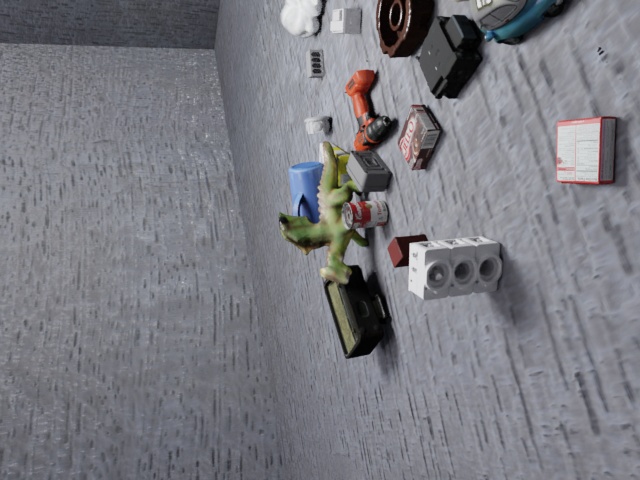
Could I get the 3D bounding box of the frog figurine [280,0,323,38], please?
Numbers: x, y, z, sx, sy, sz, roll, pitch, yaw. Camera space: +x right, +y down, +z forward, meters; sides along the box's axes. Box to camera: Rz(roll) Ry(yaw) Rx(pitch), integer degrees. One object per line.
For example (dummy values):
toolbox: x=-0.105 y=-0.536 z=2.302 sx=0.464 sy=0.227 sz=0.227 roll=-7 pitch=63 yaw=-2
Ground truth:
frog figurine: x=-0.049 y=-0.717 z=1.632 sx=0.136 sy=0.124 sz=0.159 roll=56 pitch=159 yaw=-19

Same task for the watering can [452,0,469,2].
watering can: x=0.221 y=-0.557 z=0.866 sx=0.354 sy=0.104 sz=0.219 roll=65 pitch=154 yaw=25

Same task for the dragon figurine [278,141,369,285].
dragon figurine: x=0.004 y=-0.070 z=1.389 sx=0.416 sy=0.244 sz=0.120 roll=64 pitch=155 yaw=18
